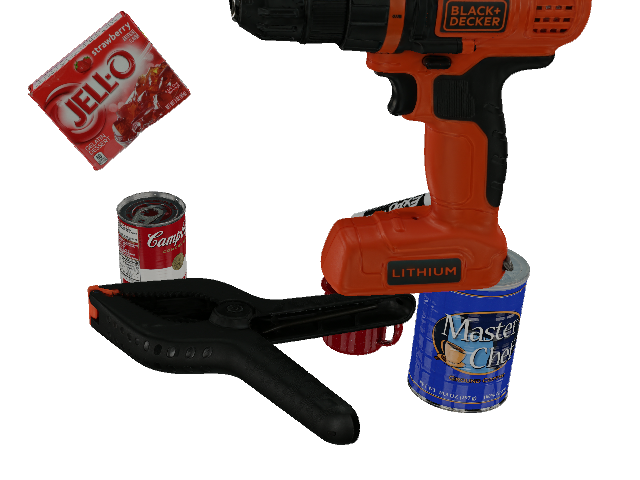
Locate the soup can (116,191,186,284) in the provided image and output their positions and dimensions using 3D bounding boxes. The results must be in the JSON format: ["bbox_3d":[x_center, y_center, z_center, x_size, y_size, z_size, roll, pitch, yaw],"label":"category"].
[{"bbox_3d":[-0.169,0.011,1.078,0.068,0.102,0.068,2,30,-1],"label":"soup can"}]

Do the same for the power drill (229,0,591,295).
[{"bbox_3d":[0.042,-0.062,0.568,0.184,0.188,0.057,-1,31,-9],"label":"power drill"}]

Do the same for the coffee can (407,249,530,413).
[{"bbox_3d":[0.144,0.083,1.051,0.103,0.140,0.103,4,24,-2],"label":"coffee can"}]

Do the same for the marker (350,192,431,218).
[{"bbox_3d":[0.074,-0.026,0.860,0.121,0.020,0.020,-16,-11,42],"label":"marker"}]

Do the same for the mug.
[{"bbox_3d":[0.054,0.096,1.347,0.117,0.081,0.093,20,29,32],"label":"mug"}]

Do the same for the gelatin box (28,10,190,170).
[{"bbox_3d":[-0.149,-0.106,0.754,0.089,0.073,0.030,-39,24,-1],"label":"gelatin box"}]

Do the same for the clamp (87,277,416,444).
[{"bbox_3d":[-0.046,0.055,0.680,0.210,0.036,0.164,13,26,20],"label":"clamp"}]
